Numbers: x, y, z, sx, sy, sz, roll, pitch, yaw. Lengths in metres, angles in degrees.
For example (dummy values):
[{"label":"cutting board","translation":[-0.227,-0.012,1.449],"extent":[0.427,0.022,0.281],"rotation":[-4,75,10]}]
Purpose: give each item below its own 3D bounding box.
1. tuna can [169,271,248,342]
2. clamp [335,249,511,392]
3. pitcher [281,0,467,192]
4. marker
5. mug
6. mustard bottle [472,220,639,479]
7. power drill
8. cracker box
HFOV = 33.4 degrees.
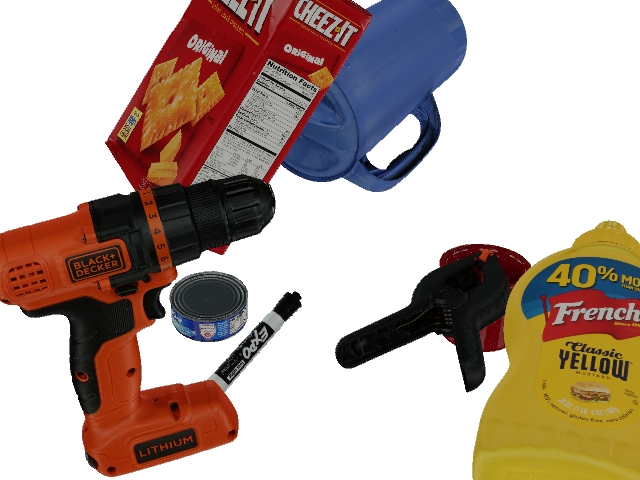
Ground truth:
[{"label":"tuna can","translation":[-0.122,0.073,1.175],"extent":[0.086,0.034,0.086],"rotation":[1,36,-1]},{"label":"clamp","translation":[0.106,0.061,0.828],"extent":[0.120,0.039,0.171],"rotation":[19,42,36]},{"label":"pitcher","translation":[0.055,-0.162,1.094],"extent":[0.145,0.149,0.242],"rotation":[13,38,35]},{"label":"marker","translation":[-0.059,0.092,0.956],"extent":[0.020,0.121,0.020],"rotation":[37,-19,15]},{"label":"mug","translation":[0.163,0.055,1.102],"extent":[0.093,0.081,0.117],"rotation":[-3,28,-9]},{"label":"mustard bottle","translation":[0.141,0.056,0.550],"extent":[0.096,0.058,0.191],"rotation":[9,42,15]},{"label":"power drill","translation":[-0.107,0.054,0.700],"extent":[0.184,0.187,0.057],"rotation":[-14,28,-8]},{"label":"cracker box","translation":[-0.073,-0.121,0.830],"extent":[0.072,0.214,0.164],"rotation":[24,15,-34]}]
